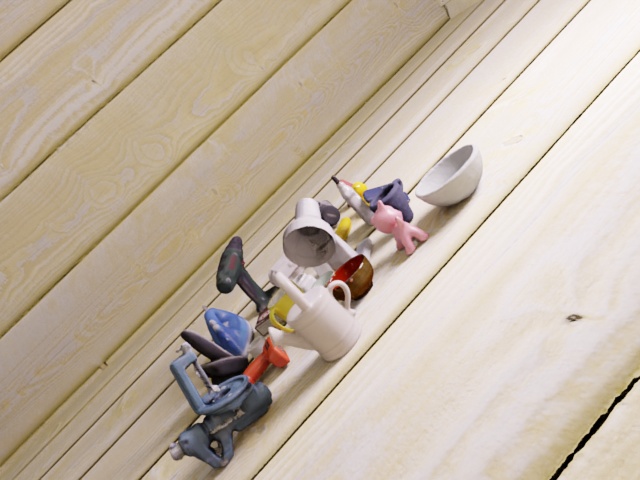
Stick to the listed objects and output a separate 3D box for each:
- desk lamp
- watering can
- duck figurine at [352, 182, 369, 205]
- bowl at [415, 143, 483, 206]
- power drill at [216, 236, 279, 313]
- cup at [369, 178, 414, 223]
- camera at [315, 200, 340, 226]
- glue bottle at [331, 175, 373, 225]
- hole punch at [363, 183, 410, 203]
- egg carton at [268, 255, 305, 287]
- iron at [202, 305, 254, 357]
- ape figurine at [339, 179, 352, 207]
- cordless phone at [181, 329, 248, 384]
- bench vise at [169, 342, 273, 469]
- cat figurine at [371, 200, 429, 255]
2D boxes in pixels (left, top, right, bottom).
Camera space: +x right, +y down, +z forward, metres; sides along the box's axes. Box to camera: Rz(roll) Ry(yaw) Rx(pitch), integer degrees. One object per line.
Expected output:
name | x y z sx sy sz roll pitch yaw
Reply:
desk lamp | 0.013 0.005 1.362 0.118 0.214 0.203 -38 15 23
watering can | -0.023 0.141 1.100 0.173 0.194 0.100 -50 15 -21
duck figurine | 0.130 -0.135 1.714 0.077 0.086 0.104 -42 14 10
bowl | 0.292 -0.126 1.238 0.167 0.075 0.167 -41 14 13
power drill | -0.226 0.112 1.750 0.075 0.208 0.230 -37 15 27
cup | 0.186 -0.085 1.381 0.091 0.095 0.118 -24 24 54
camera | 0.000 -0.073 1.875 0.143 0.101 0.136 -47 14 -13
glue bottle | 0.091 -0.113 1.574 0.037 0.173 0.078 -45 14 -2
hole punch | 0.175 -0.117 1.517 0.101 0.091 0.108 -41 14 12
egg carton | -0.090 0.082 1.742 0.150 0.069 0.107 -48 14 -14
iron | -0.271 0.252 1.606 0.119 0.141 0.258 -46 14 -8
ape figurine | 0.092 -0.162 1.894 0.076 0.092 0.078 -41 14 11
cordless phone | -0.284 0.288 1.441 0.147 0.185 0.094 -28 21 49
bench vise | -0.222 0.316 1.100 0.121 0.220 0.208 -25 23 53
cat figurine | 0.162 -0.035 1.250 0.067 0.118 0.127 -45 14 -4
